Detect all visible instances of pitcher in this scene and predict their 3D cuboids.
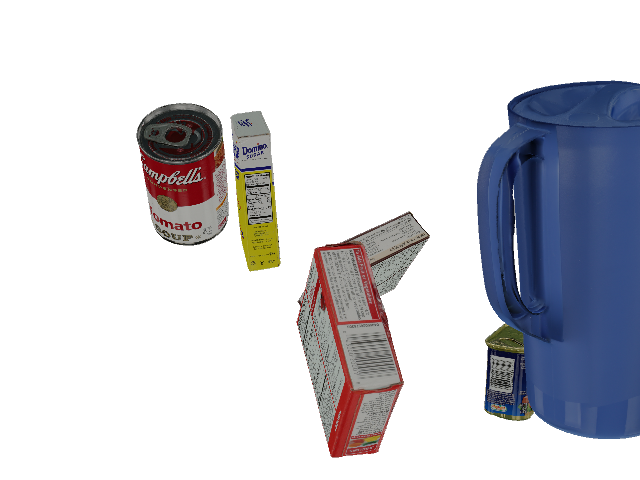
[{"bbox_3d":[0.192,0.016,0.754,0.149,0.243,0.145,1,20,14],"label":"pitcher"}]

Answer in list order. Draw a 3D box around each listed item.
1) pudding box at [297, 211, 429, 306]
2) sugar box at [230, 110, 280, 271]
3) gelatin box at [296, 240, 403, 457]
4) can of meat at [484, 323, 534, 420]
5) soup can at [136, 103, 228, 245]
[{"bbox_3d":[0.042,0.027,1.028,0.113,0.039,0.090,-26,-24,-38],"label":"pudding box"},{"bbox_3d":[-0.081,-0.061,1.311,0.048,0.176,0.093,-9,25,-7],"label":"sugar box"},{"bbox_3d":[0.014,0.057,0.558,0.030,0.089,0.073,-5,-36,-13],"label":"gelatin box"},{"bbox_3d":[0.220,0.146,1.194,0.058,0.084,0.102,7,12,25],"label":"can of meat"},{"bbox_3d":[-0.112,-0.053,0.879,0.068,0.068,0.102,0,-41,-1],"label":"soup can"}]
